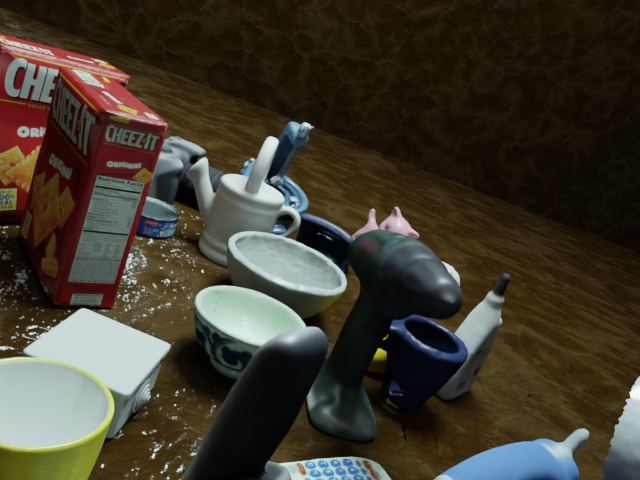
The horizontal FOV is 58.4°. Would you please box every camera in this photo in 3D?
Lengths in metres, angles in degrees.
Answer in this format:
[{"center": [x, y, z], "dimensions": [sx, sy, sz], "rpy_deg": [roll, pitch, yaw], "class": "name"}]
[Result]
[{"center": [-0.233, -0.115, 1.008], "dimensions": [0.137, 0.101, 0.143], "rpy_deg": [23, 17, 3], "class": "camera"}]

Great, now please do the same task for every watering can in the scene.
[{"center": [-0.111, -0.064, 0.846], "dimensions": [0.173, 0.194, 0.100], "rpy_deg": [14, 19, -24], "class": "watering can"}]

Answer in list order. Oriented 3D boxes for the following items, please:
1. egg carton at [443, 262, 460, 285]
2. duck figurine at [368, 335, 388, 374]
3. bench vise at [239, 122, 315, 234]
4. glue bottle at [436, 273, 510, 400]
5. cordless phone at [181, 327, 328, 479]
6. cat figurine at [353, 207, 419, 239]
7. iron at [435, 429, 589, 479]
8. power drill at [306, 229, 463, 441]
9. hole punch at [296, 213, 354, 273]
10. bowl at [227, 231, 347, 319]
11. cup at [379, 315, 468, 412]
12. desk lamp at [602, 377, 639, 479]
[{"center": [0.178, 0.065, 1.030], "dimensions": [0.150, 0.069, 0.107], "rpy_deg": [27, 18, 15], "class": "egg carton"}, {"center": [0.075, 0.112, 0.733], "dimensions": [0.078, 0.086, 0.104], "rpy_deg": [17, 18, -17], "class": "duck figurine"}, {"center": [-0.092, -0.114, 0.978], "dimensions": [0.122, 0.220, 0.206], "rpy_deg": [2, 26, -48], "class": "bench vise"}, {"center": [0.197, 0.118, 0.718], "dimensions": [0.037, 0.173, 0.078], "rpy_deg": [35, 21, 35], "class": "glue bottle"}, {"center": [-0.071, 0.130, 0.330], "dimensions": [0.094, 0.185, 0.148], "rpy_deg": [32, 20, 28], "class": "cordless phone"}, {"center": [0.129, -0.015, 1.127], "dimensions": [0.067, 0.118, 0.127], "rpy_deg": [8, 22, -39], "class": "cat figurine"}, {"center": [0.100, 0.202, 0.401], "dimensions": [0.259, 0.141, 0.118], "rpy_deg": [7, 23, -41], "class": "iron"}, {"center": [0.056, 0.088, 0.574], "dimensions": [0.076, 0.208, 0.229], "rpy_deg": [18, 18, -14], "class": "power drill"}, {"center": [0.009, 0.003, 0.968], "dimensions": [0.108, 0.091, 0.101], "rpy_deg": [27, 18, 14], "class": "hole punch"}, {"center": [-0.053, 0.057, 0.760], "dimensions": [0.167, 0.075, 0.167], "rpy_deg": [20, 17, -6], "class": "bowl"}, {"center": [0.098, 0.143, 0.654], "dimensions": [0.118, 0.095, 0.091], "rpy_deg": [18, 18, -14], "class": "cup"}, {"center": [0.287, 0.232, 0.418], "dimensions": [0.118, 0.213, 0.202], "rpy_deg": [2, 26, -48], "class": "desk lamp"}]
